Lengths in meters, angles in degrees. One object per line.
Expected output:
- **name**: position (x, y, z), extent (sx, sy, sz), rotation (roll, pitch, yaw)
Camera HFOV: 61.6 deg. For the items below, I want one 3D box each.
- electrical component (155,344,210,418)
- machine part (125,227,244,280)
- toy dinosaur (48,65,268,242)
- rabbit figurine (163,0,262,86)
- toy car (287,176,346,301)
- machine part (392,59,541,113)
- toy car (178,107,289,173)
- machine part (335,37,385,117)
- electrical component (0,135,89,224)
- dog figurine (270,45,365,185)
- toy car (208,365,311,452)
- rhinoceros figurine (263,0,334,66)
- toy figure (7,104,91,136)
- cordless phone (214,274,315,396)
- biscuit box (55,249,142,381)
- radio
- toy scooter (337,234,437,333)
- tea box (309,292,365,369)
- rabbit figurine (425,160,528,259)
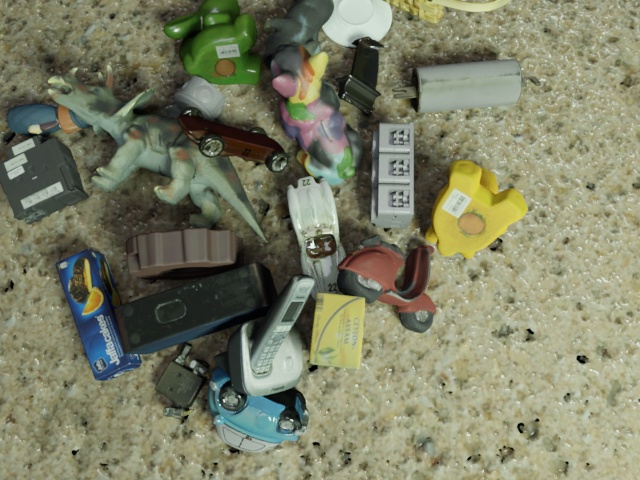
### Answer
- **electrical component**: position (-0.210, 0.222, 0.827), extent (0.078, 0.045, 0.102), rotation (34, 81, 8)
- **machine part**: position (-0.201, 0.025, 0.811), extent (0.179, 0.179, 0.056), rotation (-5, 79, 1)
- **toy dinosaur**: position (-0.239, -0.142, 0.882), extent (0.405, 0.131, 0.192), rotation (23, 73, -1)
- **rabbit figurine**: position (-0.181, -0.354, 0.943), extent (0.159, 0.121, 0.170), rotation (-13, 58, 7)
- **toy car**: position (-0.002, -0.003, 0.854), extent (0.074, 0.056, 0.201), rotation (-13, 87, 0)
- **machine part**: position (0.244, -0.258, 0.903), extent (0.243, 0.079, 0.079), rotation (-6, 77, 2)
- **toy car**: position (-0.136, -0.152, 0.847), extent (0.053, 0.202, 0.089), rotation (-53, 58, 25)
- **machine part**: position (0.072, -0.288, 0.926), extent (0.084, 0.039, 0.139), rotation (22, 70, -24)
- **electrical component**: position (-0.473, -0.109, 0.910), extent (0.115, 0.058, 0.134), rotation (-25, 77, -5)
- **dog figurine**: position (-0.008, -0.195, 0.828), extent (0.108, 0.219, 0.191), rotation (-28, 77, -1)
- **toy car**: position (-0.100, 0.255, 0.793), extent (0.162, 0.109, 0.103), rotation (28, 100, -2)
- **rhinoceros figurine**: position (-0.040, -0.352, 0.944), extent (0.112, 0.073, 0.190), rotation (24, 79, 1)
- **toy figure**: position (-0.457, -0.213, 0.934), extent (0.155, 0.058, 0.064), rotation (-3, 82, -3)
- **cordless phone**: position (-0.050, 0.123, 0.760), extent (0.089, 0.146, 0.184), rotation (39, 104, 28)
- **biscuit box**: position (-0.348, 0.117, 0.849), extent (0.063, 0.059, 0.202), rotation (-25, 77, -3)
- **radio**: position (-0.181, 0.104, 0.809), extent (0.230, 0.131, 0.073), rotation (-19, 78, -2)
- **toy scooter**: position (0.116, 0.049, 0.824), extent (0.184, 0.075, 0.135), rotation (30, 73, -20)
- **tea box**: position (0.027, 0.135, 0.773), extent (0.068, 0.169, 0.098), rotation (6, 79, 5)
- **rabbit figurine**: position (0.237, -0.046, 0.825), extent (0.122, 0.173, 0.162), rotation (23, 123, 8)
